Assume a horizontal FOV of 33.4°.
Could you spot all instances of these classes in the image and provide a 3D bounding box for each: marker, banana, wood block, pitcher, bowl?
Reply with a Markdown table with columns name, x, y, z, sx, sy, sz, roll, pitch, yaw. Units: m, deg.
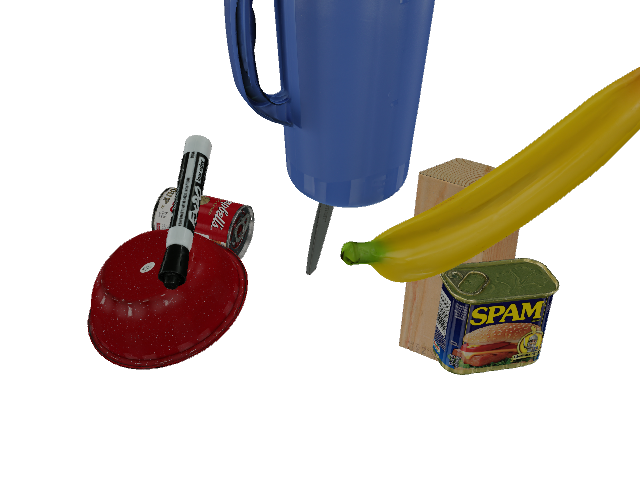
| name | x | y | z | sx | sy | sz | roll | pitch | yaw |
| --- | --- | --- | --- | --- | --- | --- | --- | --- | --- |
| marker | -0.092 | -0.020 | 0.724 | 0.020 | 0.121 | 0.020 | 4 | -34 | 3 |
| banana | 0.104 | -0.028 | 0.581 | 0.198 | 0.037 | 0.069 | -32 | -12 | -1 |
| wood block | 0.156 | 0.025 | 1.180 | 0.090 | 0.206 | 0.090 | 19 | 25 | 32 |
| pitcher | 0.015 | -0.145 | 0.864 | 0.149 | 0.243 | 0.145 | 12 | 43 | 12 |
| bowl | -0.152 | 0.041 | 0.999 | 0.162 | 0.162 | 0.055 | 0 | -43 | 21 |

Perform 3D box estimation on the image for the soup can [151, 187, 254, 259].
| name | x | y | z | sx | sy | sz | roll | pitch | yaw |
| --- | --- | --- | --- | --- | --- | --- | --- | --- | --- |
| soup can | -0.137 | -0.020 | 1.249 | 0.102 | 0.068 | 0.068 | 14 | 4 | 18 |

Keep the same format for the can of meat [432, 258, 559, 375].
| name | x | y | z | sx | sy | sz | roll | pitch | yaw |
| --- | --- | --- | --- | --- | --- | --- | --- | --- | --- |
| can of meat | 0.153 | 0.068 | 0.952 | 0.102 | 0.084 | 0.057 | -5 | 33 | -16 |

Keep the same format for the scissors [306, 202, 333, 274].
| name | x | y | z | sx | sy | sz | roll | pitch | yaw |
| --- | --- | --- | --- | --- | --- | --- | --- | --- | --- |
| scissors | 0.031 | -0.066 | 1.062 | 0.096 | 0.202 | 0.016 | -2 | -12 | 2 |
